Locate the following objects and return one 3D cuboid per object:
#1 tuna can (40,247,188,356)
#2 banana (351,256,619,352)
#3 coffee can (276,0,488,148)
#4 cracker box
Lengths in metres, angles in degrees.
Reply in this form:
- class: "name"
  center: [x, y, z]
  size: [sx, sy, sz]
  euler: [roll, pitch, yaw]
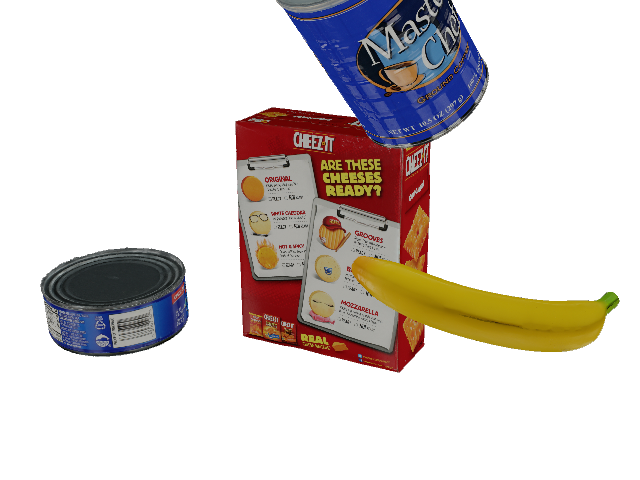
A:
- class: "tuna can"
  center: [-0.123, 0.036, 0.643]
  size: [0.086, 0.034, 0.086]
  euler: [-3, 22, 1]
- class: "banana"
  center: [0.117, 0.048, 0.765]
  size: [0.198, 0.037, 0.069]
  euler: [10, 19, 3]
- class: "coffee can"
  center: [0.044, -0.148, 0.747]
  size: [0.103, 0.102, 0.140]
  euler: [0, -37, 37]
- class: "cracker box"
  center: [0.012, -0.004, 0.963]
  size: [0.164, 0.214, 0.072]
  euler: [10, 24, 26]
